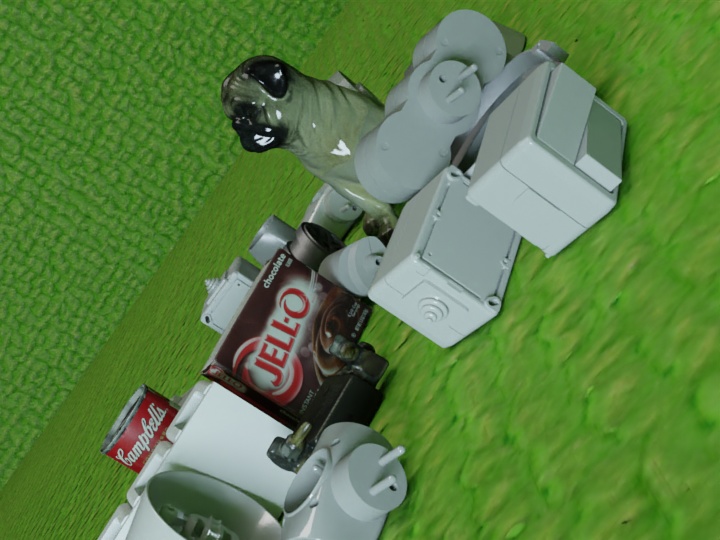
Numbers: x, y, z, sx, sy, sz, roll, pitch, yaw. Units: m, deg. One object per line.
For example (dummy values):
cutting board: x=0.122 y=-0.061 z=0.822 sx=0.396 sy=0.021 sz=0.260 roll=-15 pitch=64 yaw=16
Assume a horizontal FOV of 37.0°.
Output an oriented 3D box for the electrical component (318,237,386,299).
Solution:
electrical component: x=0.000 y=0.000 z=0.850 sx=0.043 sy=0.043 sz=0.081 roll=-60 pitch=13 yaw=-18

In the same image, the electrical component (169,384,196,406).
electrical component: x=-0.163 y=0.162 z=0.999 sx=0.062 sy=0.061 sz=0.096 roll=-38 pitch=22 yaw=53

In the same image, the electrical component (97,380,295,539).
electrical component: x=-0.110 y=0.162 z=0.743 sx=0.150 sy=0.089 sz=0.062 roll=-58 pitch=13 yaw=-12

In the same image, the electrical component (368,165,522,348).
electrical component: x=0.048 y=-0.001 z=0.638 sx=0.061 sy=0.062 sz=0.096 roll=-41 pitch=19 yaw=48

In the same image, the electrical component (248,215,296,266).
electrical component: x=-0.067 y=-0.006 z=1.029 sx=0.043 sy=0.077 sz=0.079 roll=-48 pitch=15 yaw=29

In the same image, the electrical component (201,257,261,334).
electrical component: x=-0.108 y=0.033 z=1.039 sx=0.061 sy=0.096 sz=0.061 roll=-53 pitch=13 yaw=14

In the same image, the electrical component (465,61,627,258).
electrical component: x=0.107 y=-0.068 z=0.590 sx=0.061 sy=0.062 sz=0.096 roll=-44 pitch=17 yaw=42

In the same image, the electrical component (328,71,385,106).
electrical component: x=-0.007 y=-0.169 z=1.182 sx=0.064 sy=0.099 sz=0.099 roll=-47 pitch=14 yaw=10

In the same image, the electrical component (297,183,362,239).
electrical component: x=-0.020 y=-0.064 z=1.081 sx=0.077 sy=0.043 sz=0.079 roll=-59 pitch=14 yaw=-17

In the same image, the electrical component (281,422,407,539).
electrical component: x=-0.002 y=0.116 z=0.570 sx=0.079 sy=0.044 sz=0.077 roll=-42 pitch=19 yaw=43

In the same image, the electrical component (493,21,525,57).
electrical component: x=0.096 y=-0.176 z=0.945 sx=0.099 sy=0.064 sz=0.099 roll=-59 pitch=0 yaw=-1

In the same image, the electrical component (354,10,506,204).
electrical component: x=0.053 y=-0.110 z=0.689 sx=0.138 sy=0.052 sz=0.074 roll=-61 pitch=14 yaw=-21

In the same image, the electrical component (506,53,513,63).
electrical component: x=0.098 y=-0.141 z=0.852 sx=0.065 sy=0.044 sz=0.044 roll=-55 pitch=12 yaw=25

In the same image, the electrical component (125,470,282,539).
electrical component: x=-0.096 y=0.170 z=0.664 sx=0.064 sy=0.099 sz=0.099 roll=-63 pitch=14 yaw=-5

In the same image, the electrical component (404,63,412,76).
electrical component: x=0.085 y=-0.220 z=1.082 sx=0.077 sy=0.044 sz=0.079 roll=-49 pitch=15 yaw=28
